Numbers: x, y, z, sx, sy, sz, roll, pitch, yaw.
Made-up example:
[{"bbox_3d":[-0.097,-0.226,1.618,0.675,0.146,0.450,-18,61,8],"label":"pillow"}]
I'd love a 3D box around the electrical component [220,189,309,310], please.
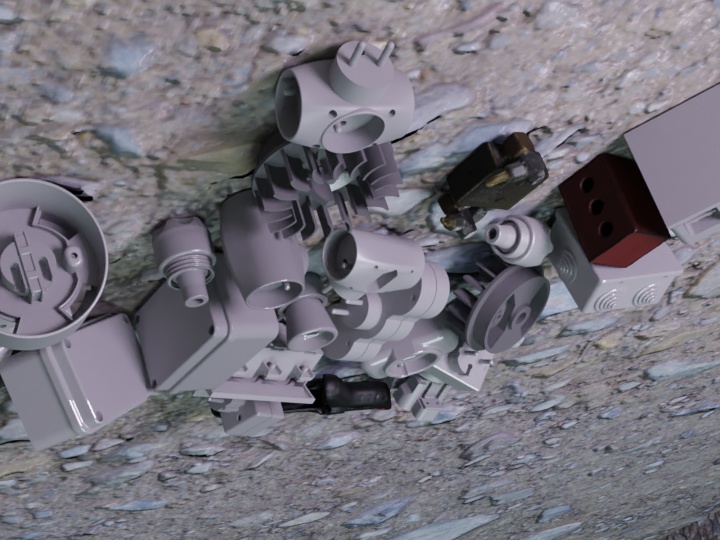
[{"bbox_3d":[-0.063,-0.010,0.787,0.043,0.077,0.079,-26,154,16],"label":"electrical component"}]

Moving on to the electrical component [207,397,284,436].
[{"bbox_3d":[-0.120,0.118,1.026,0.047,0.065,0.077,-32,151,28],"label":"electrical component"}]

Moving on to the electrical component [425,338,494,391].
[{"bbox_3d":[0.103,0.086,1.065,0.066,0.047,0.077,31,163,-22],"label":"electrical component"}]

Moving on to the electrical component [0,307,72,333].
[{"bbox_3d":[-0.237,0.018,0.766,0.055,0.047,0.055,-15,155,-7],"label":"electrical component"}]

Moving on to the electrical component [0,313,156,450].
[{"bbox_3d":[-0.215,0.084,0.837,0.057,0.078,0.113,-22,-178,17],"label":"electrical component"}]

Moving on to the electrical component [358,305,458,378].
[{"bbox_3d":[0.042,0.064,1.032,0.095,0.059,0.053,-22,155,9],"label":"electrical component"}]

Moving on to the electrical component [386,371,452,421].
[{"bbox_3d":[0.067,0.110,1.133,0.058,0.078,0.057,6,129,-32],"label":"electrical component"}]

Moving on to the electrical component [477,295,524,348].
[{"bbox_3d":[0.140,0.055,1.097,0.043,0.043,0.081,-26,154,18],"label":"electrical component"}]

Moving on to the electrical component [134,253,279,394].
[{"bbox_3d":[-0.125,0.042,0.854,0.057,0.078,0.113,1,149,-41],"label":"electrical component"}]

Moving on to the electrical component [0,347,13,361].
[{"bbox_3d":[-0.281,0.047,0.800,0.043,0.043,0.062,-9,153,-18],"label":"electrical component"}]

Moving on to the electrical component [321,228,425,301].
[{"bbox_3d":[0.000,0.000,0.890,0.077,0.043,0.079,7,145,-43],"label":"electrical component"}]

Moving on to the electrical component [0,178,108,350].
[{"bbox_3d":[-0.214,0.000,0.689,0.099,0.099,0.064,-6,159,-23],"label":"electrical component"}]

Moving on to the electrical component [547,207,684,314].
[{"bbox_3d":[0.220,-0.011,0.950,0.100,0.099,0.048,-7,140,-23],"label":"electrical component"}]

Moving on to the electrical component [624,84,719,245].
[{"bbox_3d":[0.298,-0.095,0.836,0.150,0.089,0.062,-28,153,21],"label":"electrical component"}]

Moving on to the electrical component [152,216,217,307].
[{"bbox_3d":[-0.124,-0.004,0.776,0.043,0.062,0.043,-15,155,-7],"label":"electrical component"}]

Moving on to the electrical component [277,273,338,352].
[{"bbox_3d":[-0.047,0.036,0.919,0.045,0.055,0.045,-15,155,-7],"label":"electrical component"}]

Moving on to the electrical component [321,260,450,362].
[{"bbox_3d":[0.007,0.035,0.957,0.074,0.052,0.138,9,144,-44],"label":"electrical component"}]

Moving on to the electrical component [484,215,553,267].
[{"bbox_3d":[0.133,-0.027,0.923,0.062,0.043,0.043,10,144,-43],"label":"electrical component"}]

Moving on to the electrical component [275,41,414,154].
[{"bbox_3d":[-0.003,-0.112,0.656,0.077,0.044,0.079,-5,152,-26],"label":"electrical component"}]

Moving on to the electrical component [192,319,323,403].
[{"bbox_3d":[-0.096,0.078,0.960,0.121,0.078,0.063,11,120,-47],"label":"electrical component"}]
